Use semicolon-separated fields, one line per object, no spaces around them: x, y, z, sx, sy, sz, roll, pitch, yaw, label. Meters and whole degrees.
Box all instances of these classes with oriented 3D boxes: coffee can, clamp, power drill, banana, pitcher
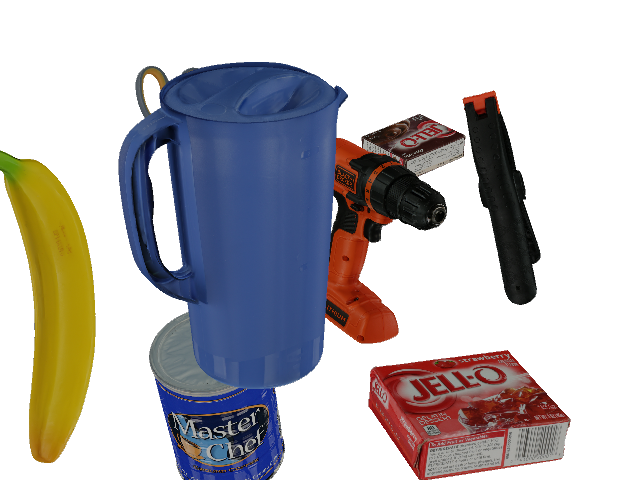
-0.089;0.144;0.949;0.103;0.140;0.103;-4;39;3;coffee can
0.150;-0.033;0.874;0.039;0.171;0.120;-17;20;12;clamp
0.053;0.005;1.077;0.057;0.188;0.185;-8;27;-32;power drill
-0.166;0.034;0.646;0.037;0.198;0.069;5;20;34;banana
-0.061;-0.007;0.829;0.149;0.243;0.145;5;27;9;pitcher

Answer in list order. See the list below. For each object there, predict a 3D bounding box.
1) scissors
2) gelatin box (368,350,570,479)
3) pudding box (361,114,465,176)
-0.128;-0.094;1.118;0.096;0.202;0.016;-33;14;-33;scissors
0.080;0.094;0.587;0.089;0.030;0.073;-4;26;-18;gelatin box
0.125;-0.127;1.442;0.113;0.039;0.090;-26;39;-30;pudding box
